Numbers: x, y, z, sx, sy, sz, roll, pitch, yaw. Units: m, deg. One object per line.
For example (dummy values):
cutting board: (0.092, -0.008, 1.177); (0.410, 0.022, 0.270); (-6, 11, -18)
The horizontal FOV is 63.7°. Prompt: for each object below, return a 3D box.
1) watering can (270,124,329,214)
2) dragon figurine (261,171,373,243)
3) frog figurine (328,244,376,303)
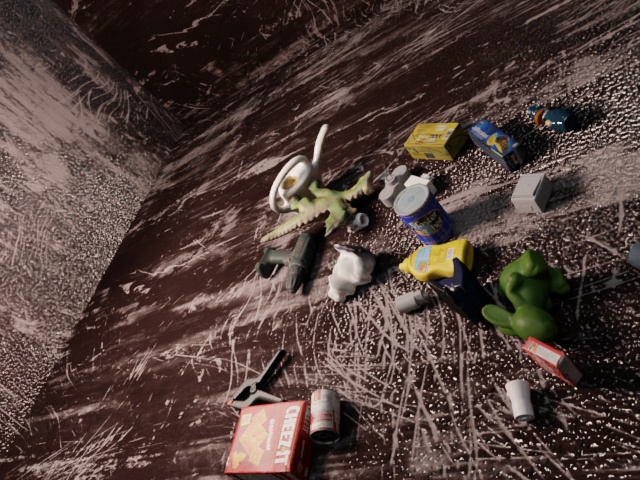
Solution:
watering can: (-0.040, -0.219, 1.794); (0.105, 0.220, 0.351); (27, 73, 37)
dragon figurine: (0.005, -0.082, 1.636); (0.412, 0.120, 0.245); (-40, 27, -7)
frog figurine: (0.088, 0.097, 1.431); (0.138, 0.123, 0.159); (11, 97, 44)
